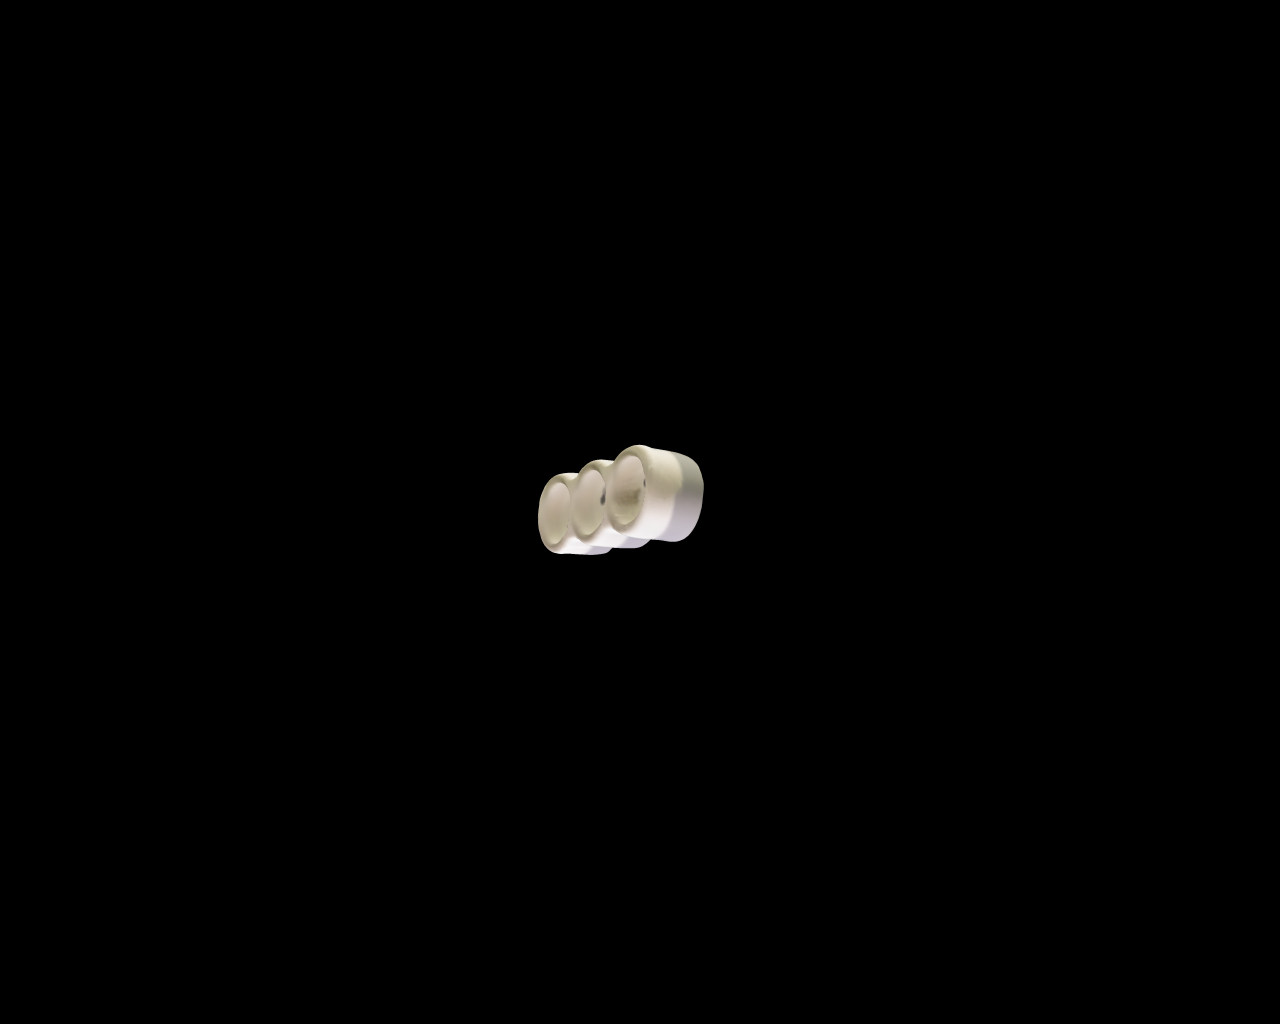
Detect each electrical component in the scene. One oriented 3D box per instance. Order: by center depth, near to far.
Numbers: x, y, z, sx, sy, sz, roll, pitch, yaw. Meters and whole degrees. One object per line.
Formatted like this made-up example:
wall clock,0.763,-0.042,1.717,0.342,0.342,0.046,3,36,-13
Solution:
electrical component,0.001,-0.003,0.650,0.074,0.052,0.138,6,-11,-31
